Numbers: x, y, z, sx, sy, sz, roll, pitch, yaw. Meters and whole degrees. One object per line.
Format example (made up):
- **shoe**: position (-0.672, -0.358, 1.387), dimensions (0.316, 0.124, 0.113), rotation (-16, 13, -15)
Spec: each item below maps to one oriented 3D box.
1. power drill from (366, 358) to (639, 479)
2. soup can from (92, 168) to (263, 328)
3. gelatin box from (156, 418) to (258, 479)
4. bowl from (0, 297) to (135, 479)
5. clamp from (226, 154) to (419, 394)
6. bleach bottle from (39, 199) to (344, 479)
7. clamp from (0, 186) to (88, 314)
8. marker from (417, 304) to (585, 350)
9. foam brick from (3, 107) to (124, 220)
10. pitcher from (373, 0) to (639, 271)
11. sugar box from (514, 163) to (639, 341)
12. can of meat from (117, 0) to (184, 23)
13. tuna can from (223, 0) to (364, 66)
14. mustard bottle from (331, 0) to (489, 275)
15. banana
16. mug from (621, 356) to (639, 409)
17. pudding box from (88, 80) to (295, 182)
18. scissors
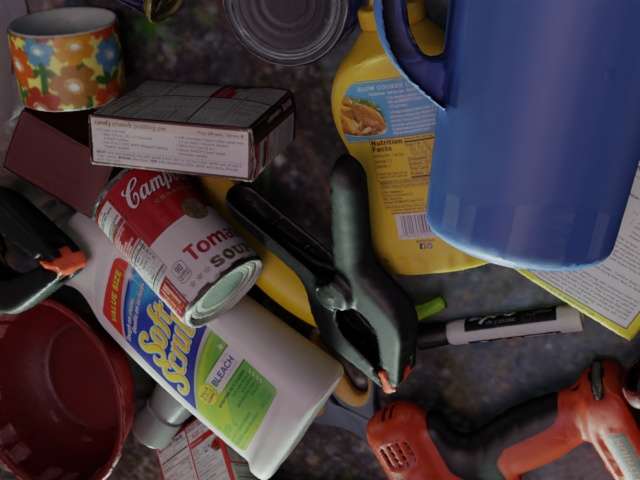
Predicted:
- **power drill**: position (0.148, 0.174, 0.752), dimensions (0.188, 0.057, 0.184), rotation (-24, 108, 21)
- **soup can**: position (-0.095, 0.001, 0.717), dimensions (0.102, 0.068, 0.069), rotation (47, 121, 16)
- **gelatin box**: position (-0.085, 0.184, 0.830), dimensions (0.073, 0.030, 0.089), rotation (-40, 55, 29)
- **bowl**: position (-0.198, 0.114, 0.832), dimensions (0.162, 0.055, 0.162), rotation (7, 105, 29)
- **clamp**: position (0.019, 0.021, 0.684), dimensions (0.171, 0.039, 0.120), rotation (53, 147, -11)
- **bleach bottle**: position (-0.109, 0.059, 0.779), dimensions (0.251, 0.068, 0.103), rotation (35, 121, 9)
- **clamp**: position (-0.258, 0.013, 0.794), dimensions (0.210, 0.036, 0.164), rotation (15, 114, 30)
- **marker**: position (0.120, 0.061, 0.736), dimensions (0.121, 0.020, 0.020), rotation (-9, 111, 22)
- **foam brick**: position (-0.174, -0.061, 0.756), dimensions (0.078, 0.053, 0.051), rotation (31, 120, 3)
- **pitcher**: position (0.116, -0.112, 0.570), dimensions (0.149, 0.144, 0.243), rotation (20, 112, 31)
- **sugar box**: position (0.201, -0.033, 0.651), dimensions (0.093, 0.048, 0.176), rotation (32, 117, 2)
- **can of meat**: position (-0.121, -0.201, 0.671), dimensions (0.084, 0.057, 0.102), rotation (26, 120, 7)
- **tuna can**: position (-0.017, -0.154, 0.672), dimensions (0.086, 0.033, 0.086), rotation (8, 116, 16)
- **mustard bottle**: position (0.058, -0.075, 0.670), dimensions (0.096, 0.058, 0.191), rotation (-5, 113, 21)
- **banana**: position (-0.011, 0.019, 0.752), dimensions (0.198, 0.037, 0.070), rotation (30, 102, 1)
- **mug**: position (0.244, 0.073, 0.665), dimensions (0.117, 0.081, 0.093), rotation (-29, 103, 27)
- **pudding box**: position (-0.082, -0.073, 0.699), dimensions (0.114, 0.090, 0.039), rotation (5, 115, 15)
- **scissors**: position (0.028, 0.151, 0.812), dimensions (0.096, 0.016, 0.201), rotation (-16, 108, 26)
